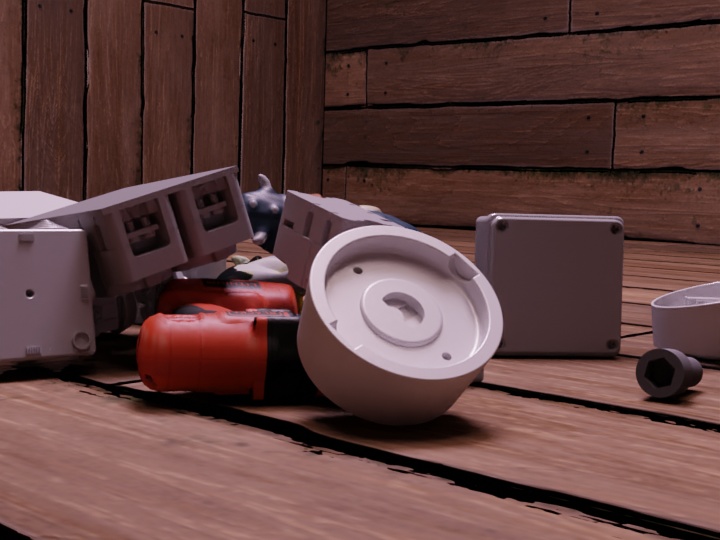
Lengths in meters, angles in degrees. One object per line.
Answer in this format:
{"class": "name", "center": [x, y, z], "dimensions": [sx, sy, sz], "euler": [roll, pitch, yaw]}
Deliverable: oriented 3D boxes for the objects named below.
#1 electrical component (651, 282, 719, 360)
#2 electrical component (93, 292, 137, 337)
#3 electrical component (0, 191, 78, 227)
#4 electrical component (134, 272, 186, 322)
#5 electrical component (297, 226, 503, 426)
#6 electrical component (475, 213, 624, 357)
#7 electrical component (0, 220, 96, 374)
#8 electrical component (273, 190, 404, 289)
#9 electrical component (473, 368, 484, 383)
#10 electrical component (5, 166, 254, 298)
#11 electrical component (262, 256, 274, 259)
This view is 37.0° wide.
{"class": "electrical component", "center": [0.280, 0.036, 0.848], "dimensions": [0.099, 0.064, 0.099], "euler": [2, 5, 0]}
{"class": "electrical component", "center": [-0.214, 0.031, 0.863], "dimensions": [0.055, 0.048, 0.066], "euler": [-12, 13, -41]}
{"class": "electrical component", "center": [-0.297, -0.028, 0.940], "dimensions": [0.105, 0.060, 0.186], "euler": [-4, 12, -37]}
{"class": "electrical component", "center": [-0.156, 0.026, 0.878], "dimensions": [0.048, 0.066, 0.055], "euler": [-20, -10, 2]}
{"class": "electrical component", "center": [0.017, 0.035, 0.591], "dimensions": [0.108, 0.060, 0.108], "euler": [11, 45, -12]}
{"class": "electrical component", "center": [0.147, 0.011, 0.844], "dimensions": [0.109, 0.108, 0.056], "euler": [1, 2, -7]}
{"class": "electrical component", "center": [-0.221, 0.018, 0.694], "dimensions": [0.100, 0.099, 0.048], "euler": [-2, -7, -37]}
{"class": "electrical component", "center": [-0.017, -0.015, 0.736], "dimensions": [0.050, 0.055, 0.089], "euler": [8, 12, -32]}
{"class": "electrical component", "center": [0.046, 0.034, 0.718], "dimensions": [0.047, 0.076, 0.066], "euler": [-2, 6, -35]}
{"class": "electrical component", "center": [-0.172, -0.025, 0.793], "dimensions": [0.105, 0.060, 0.186], "euler": [-23, 12, -35]}
{"class": "electrical component", "center": [-0.095, 0.016, 1.042], "dimensions": [0.055, 0.055, 0.047], "euler": [5, 9, 33]}
